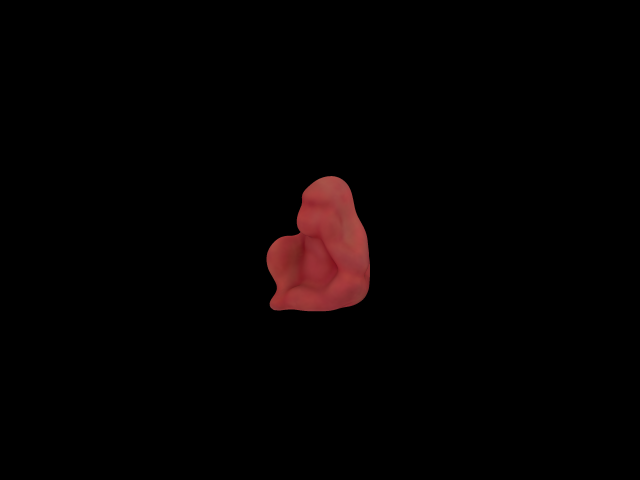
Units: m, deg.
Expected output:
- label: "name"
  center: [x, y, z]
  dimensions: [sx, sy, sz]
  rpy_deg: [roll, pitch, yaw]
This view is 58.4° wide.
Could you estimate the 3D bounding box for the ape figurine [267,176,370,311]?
- label: "ape figurine"
  center: [0.004, 0.001, 0.400]
  dimensions: [0.076, 0.092, 0.077]
  rpy_deg: [-11, 17, -37]
